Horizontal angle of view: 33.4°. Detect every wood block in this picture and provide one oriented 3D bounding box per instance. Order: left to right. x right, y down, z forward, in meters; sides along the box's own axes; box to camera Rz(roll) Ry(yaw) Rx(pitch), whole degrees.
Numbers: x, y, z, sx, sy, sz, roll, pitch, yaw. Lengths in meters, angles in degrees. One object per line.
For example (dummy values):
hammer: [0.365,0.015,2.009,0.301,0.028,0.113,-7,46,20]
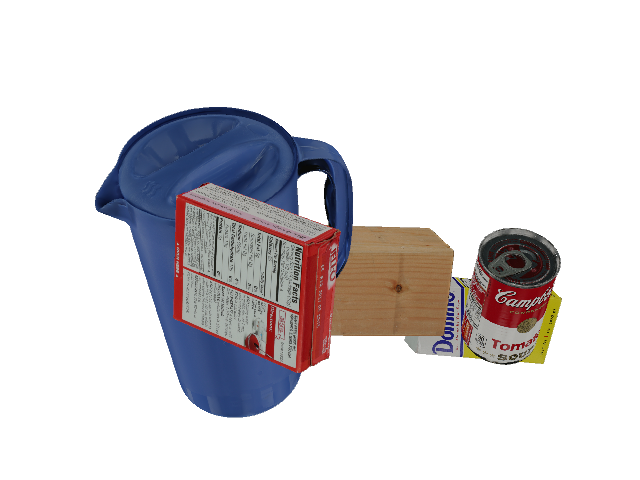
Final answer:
wood block: [0.015,0.038,1.041,0.206,0.091,0.090,2,15,-12]

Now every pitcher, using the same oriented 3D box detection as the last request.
pitcher: [-0.065,0.024,0.842,0.149,0.243,0.144,18,48,23]

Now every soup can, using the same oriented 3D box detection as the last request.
soup can: [0.160,0.049,0.912,0.068,0.102,0.068,2,44,-2]

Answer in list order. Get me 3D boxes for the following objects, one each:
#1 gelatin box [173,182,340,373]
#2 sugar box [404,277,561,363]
gelatin box: [-0.034,0.018,0.548,0.089,0.073,0.030,20,29,30]
sugar box: [0.199,0.097,1.304,0.176,0.093,0.048,5,18,-19]
